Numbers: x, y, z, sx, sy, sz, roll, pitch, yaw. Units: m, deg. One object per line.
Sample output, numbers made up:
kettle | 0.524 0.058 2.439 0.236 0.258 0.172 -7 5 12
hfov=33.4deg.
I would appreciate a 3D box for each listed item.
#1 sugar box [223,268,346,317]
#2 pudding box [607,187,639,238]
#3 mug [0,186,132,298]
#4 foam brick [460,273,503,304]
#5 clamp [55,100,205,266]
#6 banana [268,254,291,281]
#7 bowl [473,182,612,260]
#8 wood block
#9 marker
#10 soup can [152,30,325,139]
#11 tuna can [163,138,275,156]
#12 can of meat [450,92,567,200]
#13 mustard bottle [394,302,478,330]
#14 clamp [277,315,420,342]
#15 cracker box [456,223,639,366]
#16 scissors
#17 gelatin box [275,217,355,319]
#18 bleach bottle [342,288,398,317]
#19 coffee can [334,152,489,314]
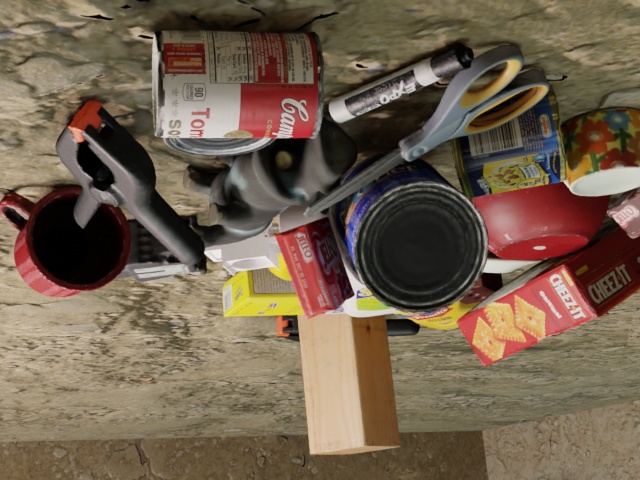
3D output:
sugar box | -0.022 0.063 1.293 0.176 0.048 0.093 3 162 -24
pudding box | 0.309 -0.055 0.910 0.090 0.039 0.114 -45 -177 -25
mug | -0.234 0.000 0.946 0.117 0.093 0.082 35 155 -17
foam brick | 0.180 0.042 1.272 0.053 0.051 0.078 -14 162 28
clamp | -0.164 -0.045 0.821 0.120 0.039 0.171 9 145 23
banana | -0.025 0.009 1.127 0.069 0.037 0.198 -22 167 -7
bowl | 0.219 -0.018 1.069 0.162 0.055 0.162 -4 164 -1
wood block | 0.037 0.176 1.417 0.090 0.206 0.090 -16 161 33
marker | 0.056 -0.110 0.751 0.121 0.020 0.020 -19 160 40
soup can | -0.053 -0.098 0.672 0.102 0.068 0.068 -1 164 -11
tuna can | -0.071 -0.089 0.758 0.086 0.034 0.086 -5 164 -2
can of meat | 0.149 -0.073 0.846 0.084 0.057 0.102 -10 164 11
mustard bottle | 0.137 0.072 1.355 0.096 0.058 0.191 -12 163 25
clamp | 0.020 0.138 1.587 0.209 0.036 0.165 6 161 -29
cracker box | 0.273 0.053 1.173 0.164 0.072 0.214 -29 175 -30
scissors | 0.072 -0.080 0.762 0.201 0.016 0.096 -25 153 -1
gelatin box | -0.002 0.021 0.881 0.030 0.073 0.089 -19 180 13
bleach bottle | 0.060 0.019 1.139 0.102 0.068 0.251 -8 162 4
coffee can | 0.069 -0.010 0.857 0.102 0.103 0.140 -4 -166 -4
